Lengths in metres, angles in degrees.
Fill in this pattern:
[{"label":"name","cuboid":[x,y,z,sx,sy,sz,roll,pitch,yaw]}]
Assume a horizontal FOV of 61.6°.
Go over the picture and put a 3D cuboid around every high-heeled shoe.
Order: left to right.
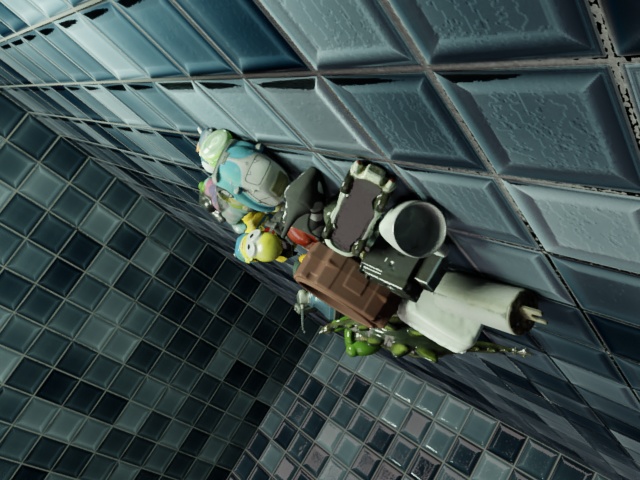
[{"label":"high-heeled shoe","cuboid":[-0.012,-0.078,1.032,0.086,0.145,0.249,29,-164,9]}]

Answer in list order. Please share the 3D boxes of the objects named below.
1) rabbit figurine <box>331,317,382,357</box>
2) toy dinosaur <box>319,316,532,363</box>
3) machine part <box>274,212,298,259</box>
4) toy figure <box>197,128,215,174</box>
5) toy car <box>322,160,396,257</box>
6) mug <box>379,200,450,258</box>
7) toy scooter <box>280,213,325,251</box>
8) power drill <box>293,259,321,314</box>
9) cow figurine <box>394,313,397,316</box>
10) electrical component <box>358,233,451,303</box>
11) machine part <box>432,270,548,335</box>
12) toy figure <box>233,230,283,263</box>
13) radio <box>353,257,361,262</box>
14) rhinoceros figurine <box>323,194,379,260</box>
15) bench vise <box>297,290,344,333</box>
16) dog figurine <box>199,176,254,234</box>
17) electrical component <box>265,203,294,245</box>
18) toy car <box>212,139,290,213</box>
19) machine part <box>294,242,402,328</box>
[{"label":"rabbit figurine","cuboid":[0.102,0.210,1.410,0.121,0.159,0.170,27,130,44]},{"label":"toy dinosaur","cuboid":[0.232,0.227,1.247,0.472,0.105,0.198,3,-178,2]},{"label":"machine part","cuboid":[-0.084,-0.012,1.367,0.084,0.039,0.138,22,133,22]},{"label":"toy figure","cuboid":[-0.220,-0.180,1.108,0.064,0.058,0.154,-6,167,-5]},{"label":"toy car","cuboid":[0.057,-0.044,0.828,0.073,0.056,0.201,28,141,5]},{"label":"mug","cuboid":[0.141,-0.015,0.806,0.109,0.080,0.107,29,-179,-15]},{"label":"toy scooter","cuboid":[-0.002,-0.004,1.211,0.135,0.075,0.183,25,170,35]},{"label":"power drill","cuboid":[0.000,0.119,1.472,0.207,0.232,0.085,33,130,58]},{"label":"cow figurine","cuboid":[0.187,0.192,1.495,0.127,0.085,0.195,43,163,-17]},{"label":"electrical component","cuboid":[0.144,0.032,0.878,0.134,0.115,0.058,21,168,43]},{"label":"machine part","cuboid":[0.277,0.104,0.915,0.079,0.079,0.243,40,165,-31]},{"label":"toy figure","cuboid":[-0.154,0.017,1.305,0.089,0.082,0.180,-7,176,-25]},{"label":"radio","cuboid":[0.162,0.091,1.168,0.229,0.073,0.131,40,165,-31]},{"label":"rhinoceros figurine","cuboid":[0.078,-0.002,0.985,0.190,0.073,0.112,42,173,-24]},{"label":"bench vise","cuboid":[0.028,0.102,1.339,0.241,0.224,0.128,-129,26,-53]},{"label":"dog figurine","cuboid":[-0.211,-0.114,1.241,0.192,0.108,0.219,33,164,10]},{"label":"electrical component","cuboid":[-0.067,-0.027,1.279,0.119,0.075,0.048,46,163,-33]},{"label":"toy car","cuboid":[-0.111,-0.108,0.990,0.103,0.109,0.161,14,163,43]},{"label":"machine part","cuboid":[0.051,0.095,1.075,0.201,0.087,0.201,33,171,-3]}]
